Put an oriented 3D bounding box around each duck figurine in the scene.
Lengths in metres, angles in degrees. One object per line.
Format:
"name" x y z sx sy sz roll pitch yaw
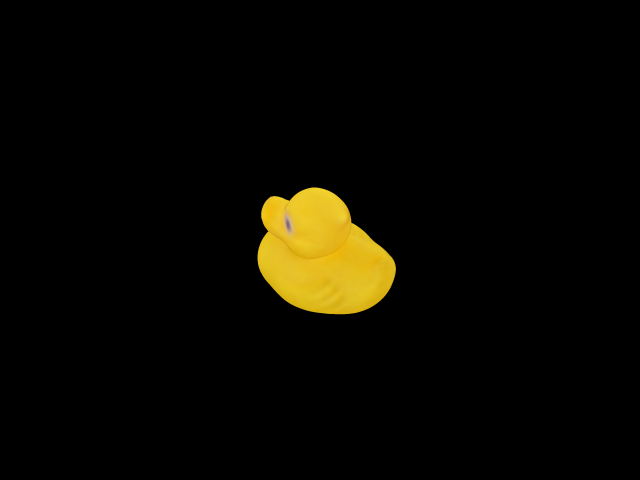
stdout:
"duck figurine" 0.004 0.001 0.400 0.104 0.086 0.077 20 59 13
